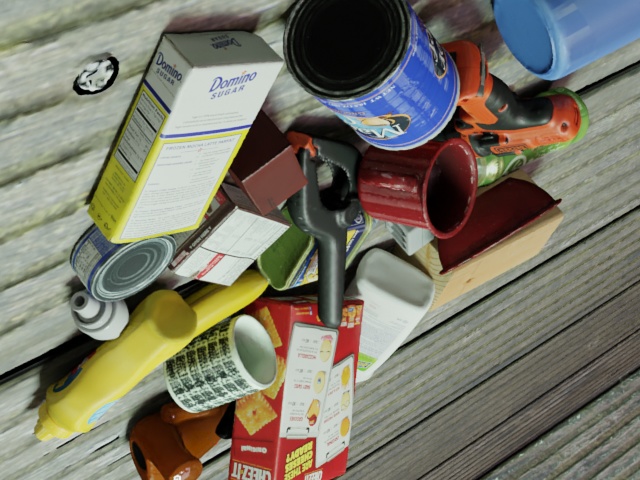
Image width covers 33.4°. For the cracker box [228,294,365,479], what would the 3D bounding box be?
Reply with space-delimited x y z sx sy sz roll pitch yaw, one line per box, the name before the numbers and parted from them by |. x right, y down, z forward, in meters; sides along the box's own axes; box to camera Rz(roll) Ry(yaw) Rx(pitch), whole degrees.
cracker box | -0.027 0.170 1.217 0.163 0.072 0.214 1 96 -59

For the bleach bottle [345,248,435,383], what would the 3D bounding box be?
bleach bottle | 0.051 0.115 1.366 0.251 0.102 0.068 -57 -174 50

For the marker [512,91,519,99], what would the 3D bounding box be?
marker | 0.173 -0.142 1.152 0.120 0.020 0.020 -20 151 -38

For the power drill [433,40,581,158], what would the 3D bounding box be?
power drill | 0.128 -0.123 1.004 0.185 0.057 0.187 -8 166 35

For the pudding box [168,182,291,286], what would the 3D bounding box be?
pudding box | -0.089 -0.004 0.981 0.090 0.039 0.113 -45 159 12

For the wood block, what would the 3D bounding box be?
wood block | 0.200 -0.002 1.363 0.205 0.090 0.091 -24 154 -33

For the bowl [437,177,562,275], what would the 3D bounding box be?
bowl | 0.190 -0.024 1.205 0.162 0.055 0.162 -31 177 -2

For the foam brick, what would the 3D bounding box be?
foam brick | -0.051 -0.066 0.906 0.053 0.051 0.078 -37 157 -5

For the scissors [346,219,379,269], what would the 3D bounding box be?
scissors | 0.062 -0.032 1.180 0.202 0.016 0.096 -56 -178 0

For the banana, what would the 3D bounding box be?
banana | -0.123 0.080 1.085 0.197 0.037 0.070 -30 156 -21

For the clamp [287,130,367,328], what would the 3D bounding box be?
clamp | 0.026 -0.035 1.019 0.164 0.036 0.210 -48 137 -24

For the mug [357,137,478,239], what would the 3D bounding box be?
mug | 0.081 -0.053 0.984 0.117 0.082 0.093 -3 102 -52

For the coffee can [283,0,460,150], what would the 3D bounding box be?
coffee can | 0.045 -0.139 0.851 0.103 0.103 0.140 -43 157 9

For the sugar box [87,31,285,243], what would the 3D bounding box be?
sugar box | -0.105 -0.077 0.813 0.093 0.048 0.176 -13 142 -47

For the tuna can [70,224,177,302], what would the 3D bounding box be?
tuna can | -0.164 0.012 0.900 0.086 0.034 0.086 -32 156 -16

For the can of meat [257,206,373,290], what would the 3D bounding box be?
can of meat | -0.007 0.001 1.093 0.083 0.057 0.102 -16 148 -42

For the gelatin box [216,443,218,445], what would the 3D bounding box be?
gelatin box | -0.164 0.250 1.348 0.089 0.030 0.073 -23 152 -34

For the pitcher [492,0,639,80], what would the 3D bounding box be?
pitcher | 0.286 -0.245 1.001 0.242 0.145 0.149 -31 115 -11

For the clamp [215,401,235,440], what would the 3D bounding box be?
clamp | -0.075 0.161 1.240 0.171 0.039 0.120 -2 97 -56

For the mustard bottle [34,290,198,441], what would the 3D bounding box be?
mustard bottle | -0.203 0.129 1.010 0.192 0.058 0.096 -42 -175 17
